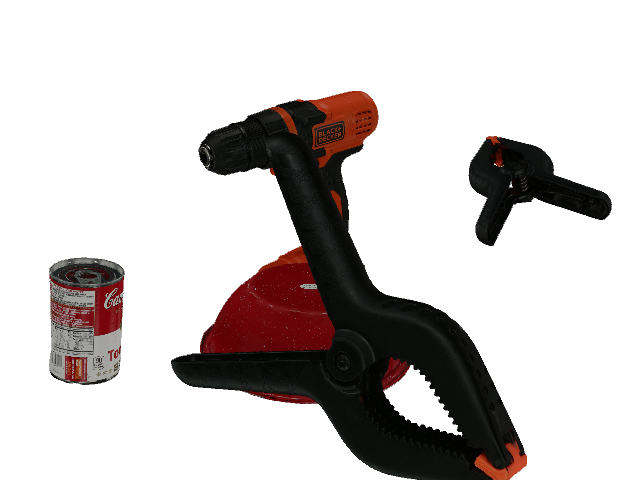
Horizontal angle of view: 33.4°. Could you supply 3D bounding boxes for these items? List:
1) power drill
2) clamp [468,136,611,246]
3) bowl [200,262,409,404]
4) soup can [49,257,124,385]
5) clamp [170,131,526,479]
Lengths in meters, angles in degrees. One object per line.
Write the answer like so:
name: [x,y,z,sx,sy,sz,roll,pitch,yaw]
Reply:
power drill: [-0.026,-0.035,0.976,0.184,0.188,0.057,-19,33,-32]
clamp: [0.194,-0.053,0.986,0.120,0.039,0.171,-4,33,2]
bowl: [-0.009,0.059,0.803,0.162,0.055,0.162,3,22,-1]
soup can: [-0.219,0.075,0.996,0.068,0.102,0.068,5,18,-2]
clamp: [0.020,0.049,0.560,0.210,0.165,0.036,29,23,26]
